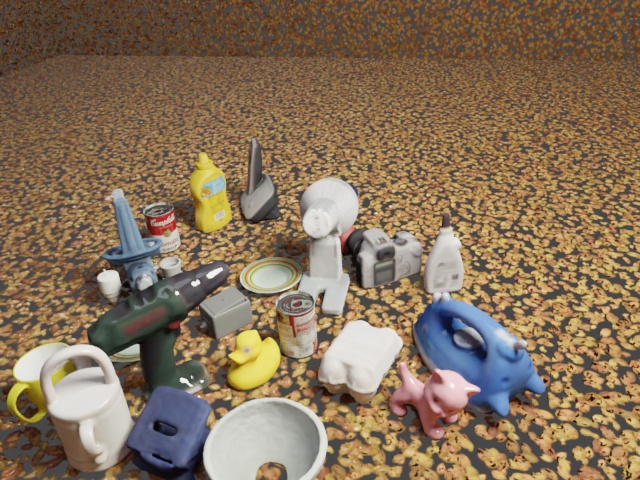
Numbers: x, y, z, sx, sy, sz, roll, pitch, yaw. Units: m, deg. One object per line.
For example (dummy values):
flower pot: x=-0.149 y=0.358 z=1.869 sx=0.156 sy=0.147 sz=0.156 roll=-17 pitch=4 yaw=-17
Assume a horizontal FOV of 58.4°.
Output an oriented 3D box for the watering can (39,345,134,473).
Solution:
watering can: x=-0.337 y=0.225 z=0.819 sx=0.101 sy=0.194 sz=0.172 roll=-28 pitch=39 yaw=-35

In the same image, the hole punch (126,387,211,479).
hole punch: x=-0.212 y=0.278 z=0.818 sx=0.108 sy=0.091 sz=0.101 roll=11 pitch=34 yaw=22

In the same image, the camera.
camera: x=0.125 y=0.017 z=1.209 sx=0.143 sy=0.101 sz=0.136 roll=-15 pitch=33 yaw=-18

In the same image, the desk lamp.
desk lamp: x=0.010 y=0.004 z=1.132 sx=0.117 sy=0.214 sz=0.203 roll=2 pitch=31 yaw=9

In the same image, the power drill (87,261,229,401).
power drill: x=-0.239 y=0.154 z=0.913 sx=0.230 sy=0.209 sz=0.075 roll=-21 pitch=35 yaw=-26

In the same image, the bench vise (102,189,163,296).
bench vise: x=-0.360 y=0.017 z=1.142 sx=0.122 sy=0.220 sz=0.206 roll=-28 pitch=39 yaw=-34

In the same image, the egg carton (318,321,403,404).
egg carton: x=0.067 y=0.197 z=0.946 sx=0.107 sy=0.069 sz=0.150 roll=12 pitch=34 yaw=25

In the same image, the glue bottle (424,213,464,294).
glue bottle: x=0.243 y=0.025 z=1.114 sx=0.078 sy=0.173 sz=0.037 roll=-6 pitch=31 yaw=-4

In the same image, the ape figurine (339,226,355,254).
ape figurine: x=0.047 y=-0.020 z=1.287 sx=0.078 sy=0.092 sz=0.076 roll=-16 pitch=33 yaw=-19

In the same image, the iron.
iron: x=0.235 y=0.158 z=0.924 sx=0.119 sy=0.141 sz=0.257 roll=-20 pitch=35 yaw=-25

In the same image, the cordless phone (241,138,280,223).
cordless phone: x=-0.158 y=-0.150 z=1.432 sx=0.094 sy=0.185 sz=0.147 roll=-12 pitch=32 yaw=-13

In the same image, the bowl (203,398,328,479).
bowl: x=-0.071 y=0.301 z=0.781 sx=0.167 sy=0.075 sz=0.167 roll=-2 pitch=31 yaw=2

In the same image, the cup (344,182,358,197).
cup: x=0.046 y=-0.074 z=1.373 sx=0.091 sy=0.095 sz=0.118 roll=1 pitch=31 yaw=7

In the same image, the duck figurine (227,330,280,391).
duck figurine: x=-0.114 y=0.189 z=0.961 sx=0.077 sy=0.086 sz=0.105 roll=20 pitch=38 yaw=34

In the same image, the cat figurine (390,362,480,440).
cat figurine: x=0.166 y=0.223 z=0.845 sx=0.127 sy=0.118 sz=0.067 roll=23 pitch=40 yaw=37
